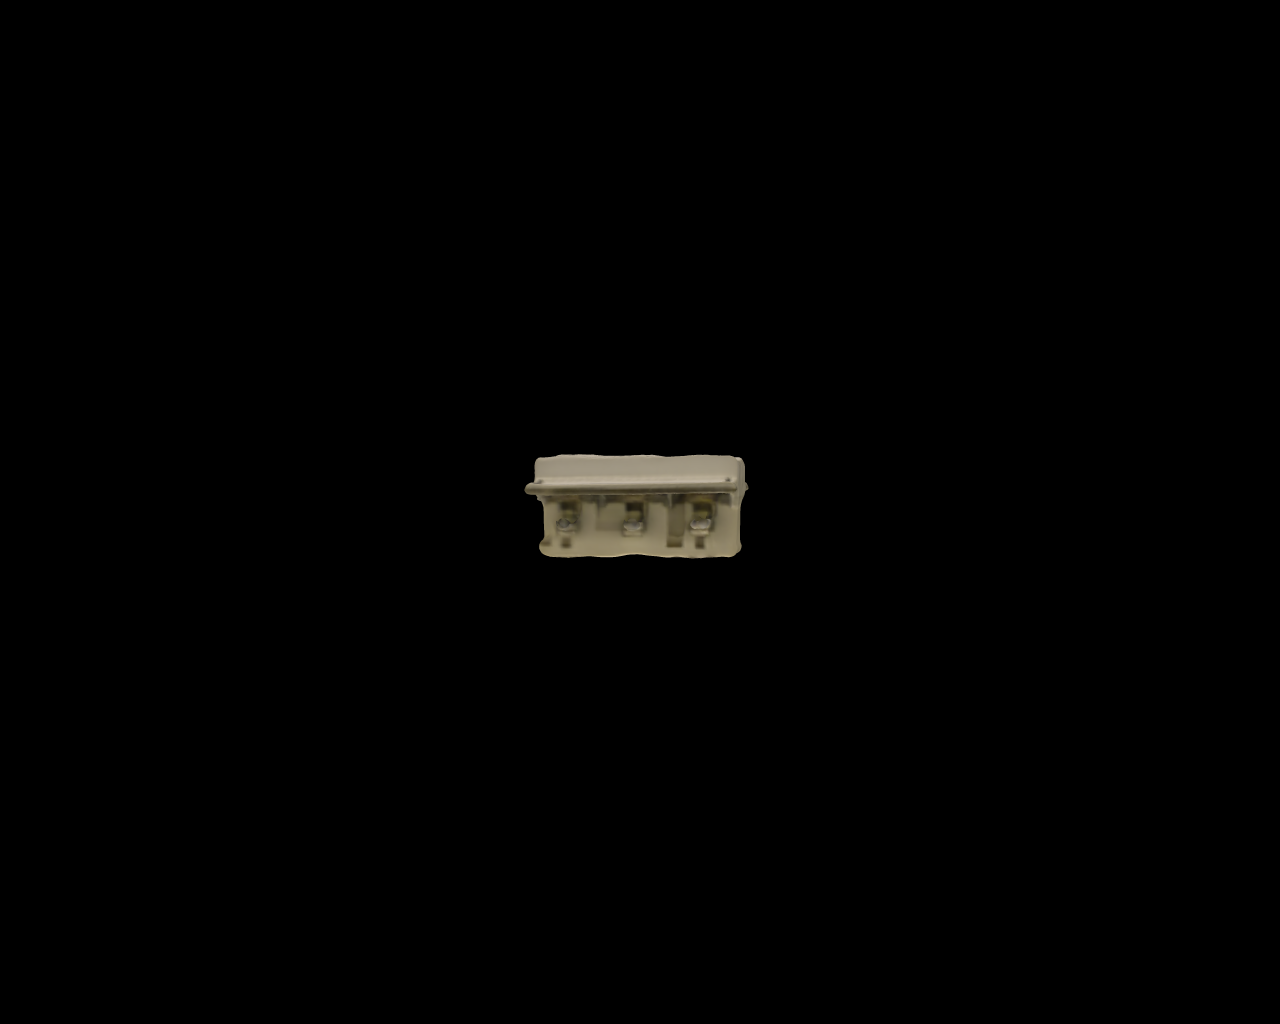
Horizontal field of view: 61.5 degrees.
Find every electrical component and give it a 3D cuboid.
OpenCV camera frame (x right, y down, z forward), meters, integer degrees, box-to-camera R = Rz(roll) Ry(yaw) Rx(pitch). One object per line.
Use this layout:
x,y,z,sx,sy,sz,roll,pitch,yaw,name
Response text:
0.001,-0.003,0.650,0.121,0.063,0.079,1,4,11,electrical component
